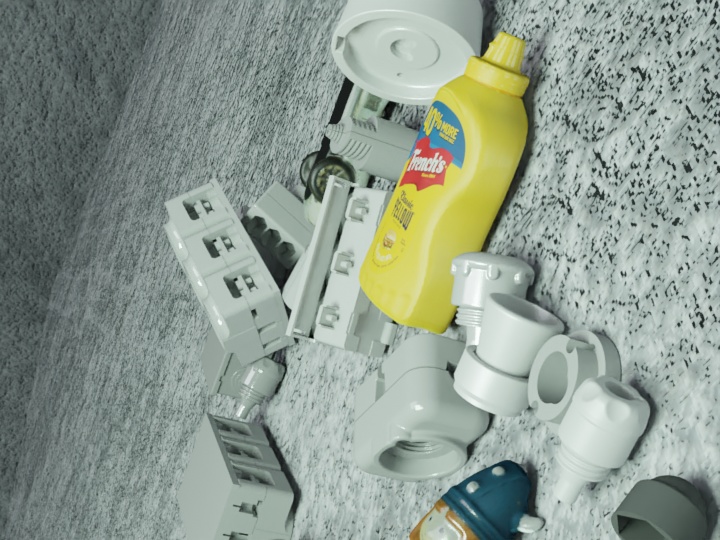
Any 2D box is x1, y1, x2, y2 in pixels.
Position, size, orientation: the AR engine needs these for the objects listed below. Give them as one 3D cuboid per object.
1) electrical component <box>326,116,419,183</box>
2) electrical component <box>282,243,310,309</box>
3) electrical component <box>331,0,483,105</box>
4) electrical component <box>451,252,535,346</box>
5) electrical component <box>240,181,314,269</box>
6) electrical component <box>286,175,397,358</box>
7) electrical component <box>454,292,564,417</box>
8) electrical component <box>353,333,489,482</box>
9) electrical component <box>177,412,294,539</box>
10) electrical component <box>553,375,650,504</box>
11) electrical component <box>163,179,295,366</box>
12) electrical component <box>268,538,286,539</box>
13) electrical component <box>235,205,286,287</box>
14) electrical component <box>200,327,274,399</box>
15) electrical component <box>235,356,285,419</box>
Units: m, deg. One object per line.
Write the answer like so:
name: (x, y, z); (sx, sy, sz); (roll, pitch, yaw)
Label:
electrical component: (0.012, -0.094, 0.818); (0.043, 0.081, 0.043); (-164, 90, -70)
electrical component: (-0.031, -0.002, 0.917); (0.043, 0.043, 0.081); (-99, 32, -50)
electrical component: (0.038, -0.176, 0.784); (0.108, 0.108, 0.060); (-37, 35, 59)
electrical component: (0.074, 0.022, 0.624); (0.048, 0.048, 0.062); (-174, 93, -70)
electrical component: (-0.063, -0.054, 1.021); (0.076, 0.066, 0.047); (-51, 6, -33)
electrical component: (0.000, 0.000, 0.801); (0.063, 0.079, 0.121); (13, 86, 48)
electrical component: (0.080, 0.046, 0.586); (0.045, 0.045, 0.055); (-125, 54, -65)
electrical component: (0.036, 0.089, 0.655); (0.095, 0.054, 0.059); (130, 149, -47)
electrical component: (-0.108, 0.198, 0.936); (0.150, 0.062, 0.089); (-137, 65, -68)
electrical component: (0.108, 0.081, 0.501); (0.035, 0.035, 0.061); (-115, 44, -61)
electrical component: (-0.125, 0.004, 0.995); (0.150, 0.062, 0.089); (57, 167, 34)
electrical component: (-0.075, 0.271, 0.807); (0.074, 0.052, 0.138); (-5, 70, 68)
electrical component: (-0.118, -0.014, 1.135); (0.113, 0.057, 0.078); (152, 131, -63)
electrical component: (-0.119, 0.074, 1.081); (0.099, 0.048, 0.099); (-125, 54, -65)
electrical component: (-0.097, 0.110, 1.004); (0.061, 0.035, 0.035); (-61, 20, -4)
